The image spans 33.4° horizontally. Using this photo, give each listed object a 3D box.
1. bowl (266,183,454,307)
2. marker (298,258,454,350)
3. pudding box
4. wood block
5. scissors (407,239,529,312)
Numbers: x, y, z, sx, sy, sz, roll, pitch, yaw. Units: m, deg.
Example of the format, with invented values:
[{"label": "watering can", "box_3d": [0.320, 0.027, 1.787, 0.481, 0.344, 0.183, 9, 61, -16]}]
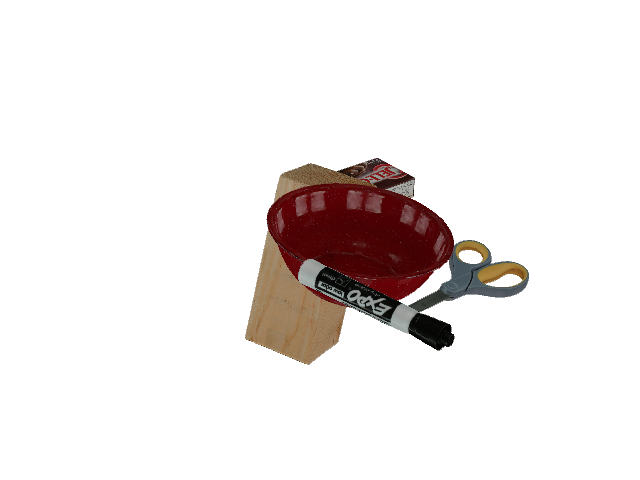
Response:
[{"label": "bowl", "box_3d": [0.031, 0.011, 0.922, 0.162, 0.055, 0.162, 6, 30, -4]}, {"label": "marker", "box_3d": [0.037, 0.043, 0.716, 0.121, 0.020, 0.020, 25, 13, 31]}, {"label": "pudding box", "box_3d": [0.072, -0.081, 1.608, 0.113, 0.039, 0.090, -22, 35, -30]}, {"label": "wood block", "box_3d": [-0.013, 0.025, 1.251, 0.090, 0.206, 0.090, 20, 21, 19]}, {"label": "scissors", "box_3d": [0.130, 0.040, 1.119, 0.201, 0.016, 0.096, -8, 40, -30]}]
